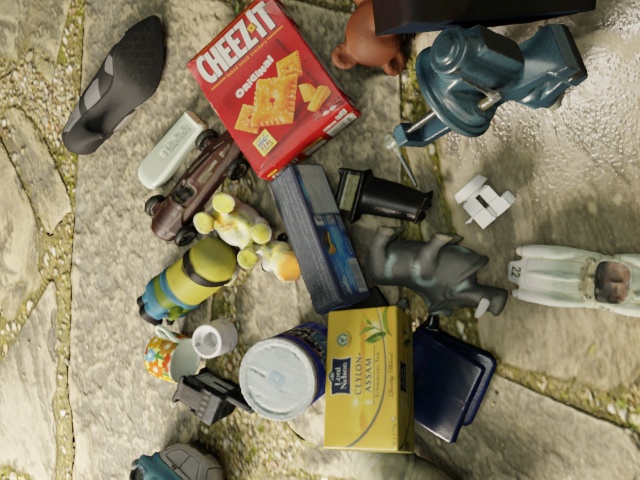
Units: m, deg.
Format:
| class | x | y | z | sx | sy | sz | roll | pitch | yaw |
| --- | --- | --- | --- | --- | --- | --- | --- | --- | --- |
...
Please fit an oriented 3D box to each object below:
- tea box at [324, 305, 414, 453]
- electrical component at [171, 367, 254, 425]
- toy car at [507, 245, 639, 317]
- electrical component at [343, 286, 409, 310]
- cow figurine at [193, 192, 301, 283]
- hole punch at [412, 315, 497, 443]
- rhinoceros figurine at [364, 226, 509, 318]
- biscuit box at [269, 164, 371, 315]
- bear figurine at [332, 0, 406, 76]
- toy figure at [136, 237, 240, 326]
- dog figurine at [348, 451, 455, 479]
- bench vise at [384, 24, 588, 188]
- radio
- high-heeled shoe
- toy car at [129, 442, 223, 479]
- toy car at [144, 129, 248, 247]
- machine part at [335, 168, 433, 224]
| class | x | y | z | sx | sy | sz | roll | pitch | yaw |
| --- | --- | --- | --- | --- | --- | --- | --- | --- | --- |
| tea box | 0.063 | 0.173 | 0.670 | 0.098 | 0.068 | 0.169 | -10 | 64 | 24 |
| electrical component | -0.150 | 0.239 | 0.801 | 0.119 | 0.075 | 0.047 | 24 | 96 | 15 |
| toy car | 0.331 | 0.048 | 0.643 | 0.202 | 0.056 | 0.073 | 6 | 92 | 18 |
| electrical component | 0.075 | 0.096 | 0.749 | 0.094 | 0.021 | 0.063 | -35 | 79 | 16 |
| cow figurine | -0.094 | -0.002 | 0.780 | 0.167 | 0.098 | 0.068 | 39 | 98 | -4 |
| hole punch | 0.153 | 0.181 | 0.690 | 0.116 | 0.092 | 0.142 | 22 | 101 | 21 |
| rhinoceros figurine | 0.148 | 0.043 | 0.697 | 0.191 | 0.073 | 0.112 | 16 | 94 | 19 |
| biscuit box | -0.002 | -0.002 | 0.736 | 0.063 | 0.059 | 0.202 | -33 | 71 | 46 |
| bear figurine | 0.080 | -0.323 | 0.693 | 0.120 | 0.132 | 0.195 | 6 | 84 | -15 |
| toy figure | -0.200 | 0.066 | 0.808 | 0.180 | 0.089 | 0.082 | -32 | 89 | 14 |
| dog figurine | 0.116 | 0.294 | 0.699 | 0.172 | 0.121 | 0.190 | -8 | 72 | -5 |
| bench vise | 0.181 | -0.172 | 0.654 | 0.240 | 0.223 | 0.129 | -33 | 73 | 47 |
| radio | 0.178 | -0.281 | 0.611 | 0.230 | 0.131 | 0.073 | -8 | 107 | -10 |
| high-heeled shoe | -0.342 | -0.251 | 0.884 | 0.145 | 0.086 | 0.248 | 14 | 76 | 48 |
| toy car | -0.201 | 0.362 | 0.811 | 0.162 | 0.109 | 0.103 | 31 | 77 | 28 |
| toy car | -0.193 | -0.081 | 0.827 | 0.089 | 0.053 | 0.202 | 46 | 105 | 17 |
| machine part | 0.084 | -0.056 | 0.739 | 0.139 | 0.039 | 0.084 | 11 | 85 | 22 |
